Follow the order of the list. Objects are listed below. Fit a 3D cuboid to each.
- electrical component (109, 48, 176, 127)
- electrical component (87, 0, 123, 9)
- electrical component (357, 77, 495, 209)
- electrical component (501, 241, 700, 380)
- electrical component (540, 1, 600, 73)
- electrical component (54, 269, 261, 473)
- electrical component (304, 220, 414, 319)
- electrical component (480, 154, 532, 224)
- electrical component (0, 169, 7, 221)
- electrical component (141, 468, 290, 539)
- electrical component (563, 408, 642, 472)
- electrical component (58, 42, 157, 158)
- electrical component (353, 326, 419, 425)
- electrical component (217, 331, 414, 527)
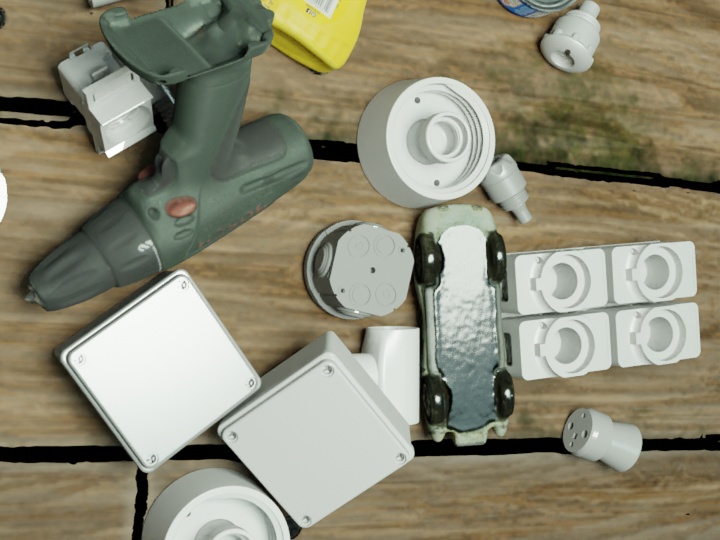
[{"bbox_3d":[-0.147,-0.139,0.796,0.043,0.043,0.081,-37,104,-19],"label":"electrical component"},{"bbox_3d":[-0.179,-0.214,0.785,0.046,0.040,0.040,-22,99,-15],"label":"electrical component"},{"bbox_3d":[0.059,-0.105,0.876,0.108,0.060,0.108,0,91,-23],"label":"electrical component"},{"bbox_3d":[0.208,0.033,0.942,0.186,0.060,0.105,-5,92,-23],"label":"electrical component"},{"bbox_3d":[0.190,-0.207,0.942,0.048,0.048,0.062,37,70,-19],"label":"electrical component"},{"bbox_3d":[-0.148,0.072,0.791,0.109,0.056,0.108,-37,104,-19],"label":"electrical component"},{"bbox_3d":[0.000,0.000,0.857,0.080,0.051,0.080,0,91,-23],"label":"electrical component"},{"bbox_3d":[0.128,-0.067,0.921,0.035,0.035,0.061,-39,107,-18],"label":"electrical component"},{"bbox_3d":[-0.282,-0.052,0.735,0.080,0.051,0.080,0,91,-23],"label":"electrical component"},{"bbox_3d":[-0.104,0.208,0.809,0.108,0.060,0.108,0,91,-24],"label":"electrical component"},{"bbox_3d":[0.215,0.150,0.955,0.055,0.045,0.045,22,82,-22],"label":"electrical component"},{"bbox_3d":[-0.181,-0.123,0.767,0.042,0.081,0.063,-35,75,-20],"label":"electrical component"},{"bbox_3d":[0.010,0.085,0.866,0.079,0.044,0.077,0,91,-24],"label":"electrical component"},{"bbox_3d":[-0.033,0.122,0.820,0.109,0.056,0.108,-35,106,11],"label":"electrical component"}]
